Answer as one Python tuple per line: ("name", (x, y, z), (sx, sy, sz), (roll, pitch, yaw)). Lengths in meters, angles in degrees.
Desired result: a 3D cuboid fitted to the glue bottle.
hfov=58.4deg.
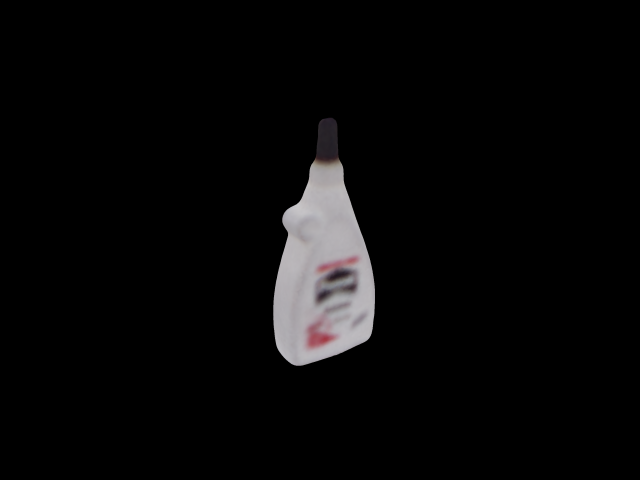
("glue bottle", (0.004, 0.001, 0.400), (0.078, 0.173, 0.037), (-17, 29, -32))
